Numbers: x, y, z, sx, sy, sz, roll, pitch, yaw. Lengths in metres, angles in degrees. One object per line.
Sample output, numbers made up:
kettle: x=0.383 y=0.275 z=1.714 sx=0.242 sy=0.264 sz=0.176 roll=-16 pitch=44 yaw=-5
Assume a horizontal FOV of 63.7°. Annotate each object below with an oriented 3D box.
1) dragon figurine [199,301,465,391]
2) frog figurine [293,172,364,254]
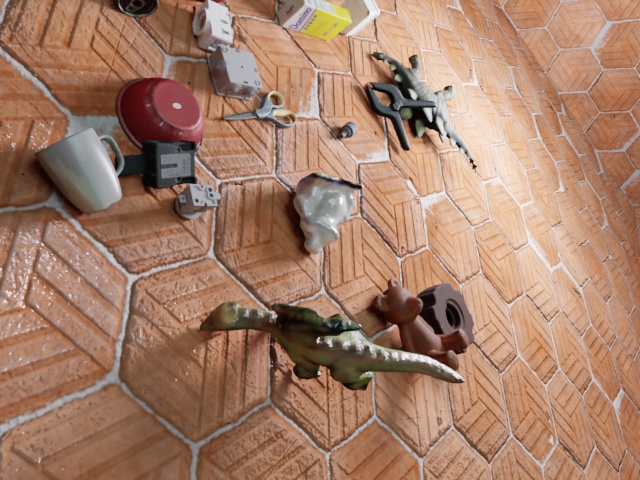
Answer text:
dragon figurine: x=0.022 y=0.156 z=0.778 sx=0.239 sy=0.410 sz=0.124 roll=64 pitch=35 yaw=-70
frog figurine: x=0.003 y=-0.052 z=1.038 sx=0.137 sy=0.123 sz=0.159 roll=11 pitch=97 yaw=-52
